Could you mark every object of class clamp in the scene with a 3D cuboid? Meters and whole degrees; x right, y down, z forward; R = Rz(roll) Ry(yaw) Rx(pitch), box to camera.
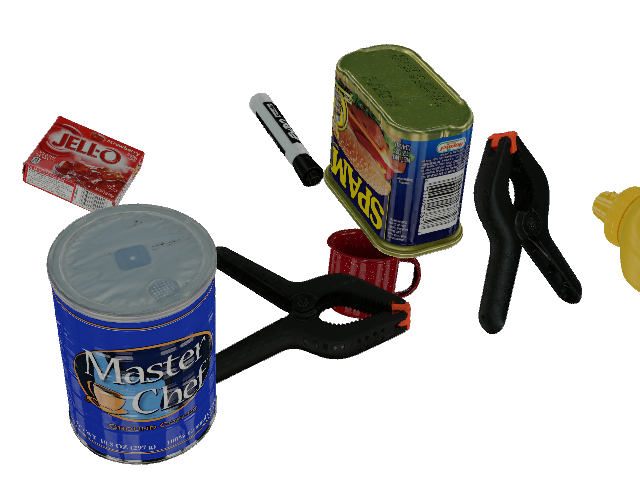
[{"bbox_3d":[0.165,-0.005,0.922,0.120,0.171,0.039,-27,11,-40],"label":"clamp"},{"bbox_3d":[-0.022,0.078,1.006,0.210,0.164,0.036,5,-42,8],"label":"clamp"}]

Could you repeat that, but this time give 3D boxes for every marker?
[{"bbox_3d":[-0.028,-0.081,0.858,0.020,0.020,0.121,0,37,-29],"label":"marker"}]

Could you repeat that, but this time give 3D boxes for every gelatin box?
[{"bbox_3d":[-0.218,-0.069,0.981,0.089,0.073,0.030,24,-45,-2],"label":"gelatin box"}]

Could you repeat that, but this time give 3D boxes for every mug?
[{"bbox_3d":[0.062,0.041,1.275,0.117,0.081,0.093,3,23,-9],"label":"mug"}]

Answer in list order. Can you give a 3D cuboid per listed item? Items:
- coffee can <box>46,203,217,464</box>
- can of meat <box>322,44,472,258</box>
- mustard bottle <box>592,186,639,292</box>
[{"bbox_3d":[-0.118,0.062,0.694,0.103,0.140,0.103,2,41,-2],"label":"coffee can"},{"bbox_3d":[0.044,-0.054,0.620,0.057,0.084,0.102,-14,41,-20],"label":"can of meat"},{"bbox_3d":[0.241,0.012,0.643,0.096,0.058,0.192,-25,35,-25],"label":"mustard bottle"}]
